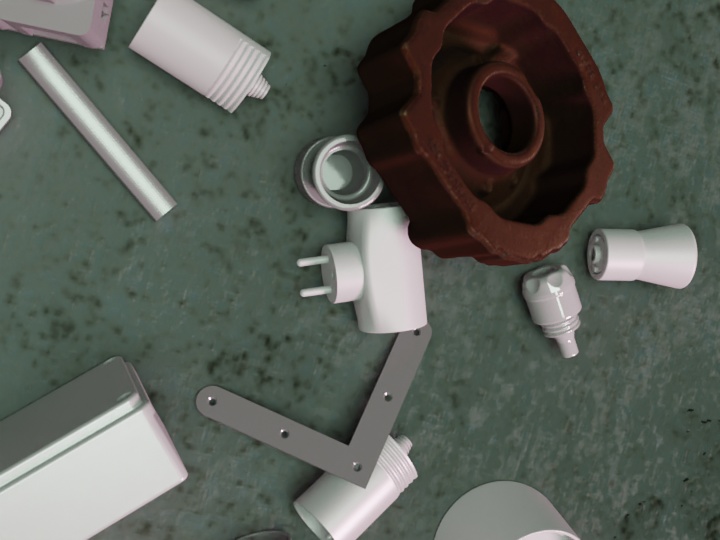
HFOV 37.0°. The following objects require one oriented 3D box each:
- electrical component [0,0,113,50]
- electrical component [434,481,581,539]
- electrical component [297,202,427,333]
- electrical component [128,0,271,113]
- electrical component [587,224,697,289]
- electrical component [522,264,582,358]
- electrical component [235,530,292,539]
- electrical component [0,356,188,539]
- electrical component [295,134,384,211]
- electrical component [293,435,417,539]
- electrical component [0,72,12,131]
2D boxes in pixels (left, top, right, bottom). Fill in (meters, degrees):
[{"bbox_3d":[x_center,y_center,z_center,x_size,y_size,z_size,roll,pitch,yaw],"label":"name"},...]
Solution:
[{"bbox_3d":[-0.205,-0.178,0.564,0.150,0.062,0.089,11,92,-5],"label":"electrical component"},{"bbox_3d":[0.103,0.200,0.720,0.099,0.064,0.099,-7,110,-21],"label":"electrical component"},{"bbox_3d":[0.000,0.000,0.668,0.079,0.043,0.077,-8,98,-16],"label":"electrical component"},{"bbox_3d":[-0.089,-0.126,0.629,0.081,0.043,0.043,32,86,-17],"label":"electrical component"},{"bbox_3d":[0.187,-0.010,0.724,0.065,0.044,0.044,1,95,-12],"label":"electrical component"},{"bbox_3d":[0.131,0.029,0.714,0.035,0.035,0.061,-24,104,-13],"label":"electrical component"},{"bbox_3d":[-0.040,0.203,0.675,0.079,0.044,0.077,-13,99,-15],"label":"electrical component"},{"bbox_3d":[-0.161,0.106,0.597,0.109,0.109,0.056,-30,105,-12],"label":"electrical component"},{"bbox_3d":[-0.013,-0.059,0.652,0.045,0.055,0.045,-2,96,-16],"label":"electrical component"},{"bbox_3d":[0.002,0.135,0.680,0.081,0.043,0.043,-41,105,-20],"label":"electrical component"},{"bbox_3d":[-0.228,-0.102,0.583,0.078,0.057,0.058,39,84,-16],"label":"electrical component"}]
